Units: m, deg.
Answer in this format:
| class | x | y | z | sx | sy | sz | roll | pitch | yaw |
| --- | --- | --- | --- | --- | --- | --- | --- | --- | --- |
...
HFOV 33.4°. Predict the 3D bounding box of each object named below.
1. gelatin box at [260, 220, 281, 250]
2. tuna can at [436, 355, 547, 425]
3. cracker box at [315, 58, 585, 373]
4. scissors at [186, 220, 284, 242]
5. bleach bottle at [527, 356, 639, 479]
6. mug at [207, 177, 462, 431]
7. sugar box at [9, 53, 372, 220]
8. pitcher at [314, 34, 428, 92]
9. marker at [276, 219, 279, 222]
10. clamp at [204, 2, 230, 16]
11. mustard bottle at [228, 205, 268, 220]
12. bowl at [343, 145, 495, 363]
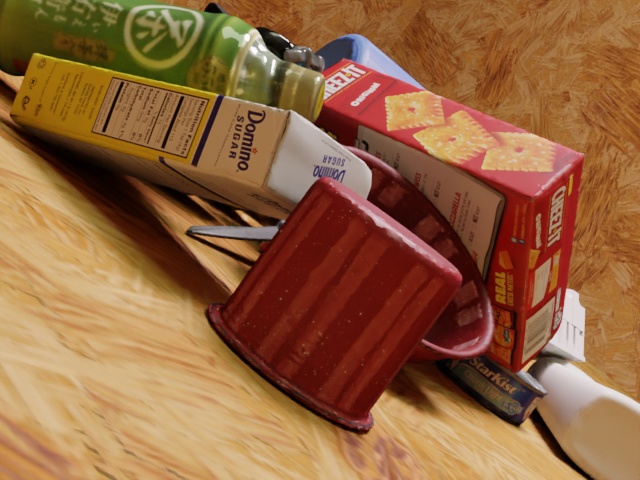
| class | x | y | z | sx | sy | sz | roll | pitch | yaw |
| --- | --- | --- | --- | --- | --- | --- | --- | --- | --- |
| gelatin box | 0.001 | 0.016 | 0.784 | 0.073 | 0.030 | 0.089 | 38 | 6 | 8 |
| tuna can | 0.132 | 0.105 | 0.830 | 0.086 | 0.034 | 0.086 | 36 | 5 | -4 |
| cracker box | 0.082 | -0.023 | 0.789 | 0.214 | 0.072 | 0.164 | 29 | -39 | 34 |
| scissors | -0.024 | -0.015 | 0.719 | 0.201 | 0.016 | 0.096 | 16 | 30 | -42 |
| bleach bottle | 0.234 | 0.152 | 0.927 | 0.102 | 0.068 | 0.251 | 36 | 3 | -1 |
| mug | 0.016 | 0.029 | 0.492 | 0.093 | 0.081 | 0.117 | 40 | 7 | 35 |
| sugar box | -0.068 | -0.050 | 0.558 | 0.176 | 0.048 | 0.093 | 14 | -8 | 31 |
| pitcher | 0.074 | -0.078 | 1.004 | 0.242 | 0.149 | 0.145 | 40 | 38 | -27 |
| marker | -0.006 | 0.001 | 0.935 | 0.020 | 0.020 | 0.121 | 32 | 7 | -40 |
| clamp | -0.065 | -0.162 | 1.065 | 0.210 | 0.036 | 0.164 | 39 | 26 | 5 |
| mustard bottle | -0.090 | -0.077 | 0.842 | 0.192 | 0.058 | 0.096 | 38 | -18 | 10 |
| bowl | 0.034 | 0.019 | 0.665 | 0.162 | 0.055 | 0.162 | 34 | 31 | -24 |
